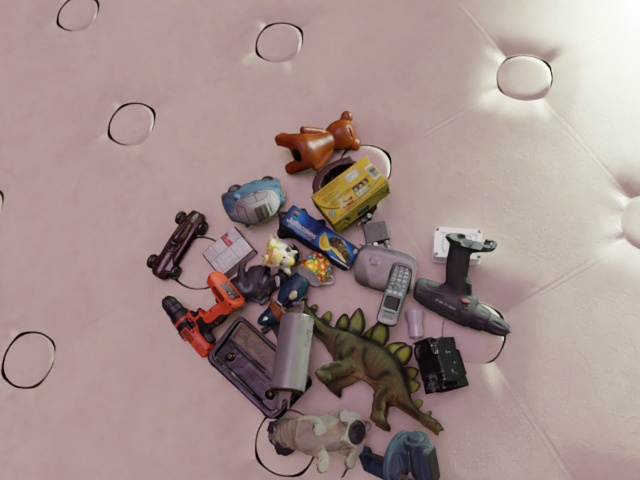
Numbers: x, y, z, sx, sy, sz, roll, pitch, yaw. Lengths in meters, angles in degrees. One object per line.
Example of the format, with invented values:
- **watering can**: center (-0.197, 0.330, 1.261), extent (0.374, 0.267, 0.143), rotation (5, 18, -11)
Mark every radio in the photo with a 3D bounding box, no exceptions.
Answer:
- **radio**: center (-0.143, 0.300, 1.251), extent (0.230, 0.073, 0.131), rotation (38, 78, 20)

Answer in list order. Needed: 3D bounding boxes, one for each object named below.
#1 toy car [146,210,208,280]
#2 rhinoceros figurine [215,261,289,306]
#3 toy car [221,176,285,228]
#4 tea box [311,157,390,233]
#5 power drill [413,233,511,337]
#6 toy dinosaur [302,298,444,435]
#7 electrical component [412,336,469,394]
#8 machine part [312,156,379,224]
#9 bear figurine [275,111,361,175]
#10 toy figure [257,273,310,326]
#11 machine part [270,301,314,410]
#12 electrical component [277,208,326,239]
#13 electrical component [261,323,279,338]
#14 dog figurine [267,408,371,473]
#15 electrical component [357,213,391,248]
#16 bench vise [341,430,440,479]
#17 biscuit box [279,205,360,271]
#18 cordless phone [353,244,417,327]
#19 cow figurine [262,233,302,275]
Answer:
- **toy car**: center (-0.372, 0.010, 1.403), extent (0.089, 0.053, 0.202), rotation (25, 77, 20)
- **rhinoceros figurine**: center (-0.171, 0.112, 1.323), extent (0.190, 0.073, 0.112), rotation (-21, 68, 1)
- **toy car**: center (-0.162, -0.088, 1.363), extent (0.162, 0.109, 0.103), rotation (-20, 39, -6)
- **tea box**: center (0.076, -0.109, 1.306), extent (0.170, 0.068, 0.098), rotation (-36, 67, -2)
- **power drill**: center (0.338, 0.095, 1.214), extent (0.232, 0.086, 0.207), rotation (16, 115, 19)
- **toy dinosaur**: center (0.087, 0.266, 1.218), extent (0.472, 0.105, 0.198), rotation (34, 71, 23)
- **electrical component**: center (0.268, 0.270, 1.172), extent (0.058, 0.134, 0.115), rotation (-27, 67, 35)
- **machine part**: center (0.070, -0.125, 1.380), extent (0.179, 0.056, 0.179), rotation (-3, 70, 9)
- **bear figurine**: center (0.001, -0.260, 1.420), extent (0.196, 0.120, 0.132), rotation (-33, 23, -30)
- **toy figure**: center (-0.088, 0.148, 1.278), extent (0.058, 0.064, 0.154), rotation (39, 88, 13)
- **machine part**: center (-0.060, 0.249, 1.182), extent (0.079, 0.079, 0.243), rotation (4, 63, 10)
- **electrical component**: center (-0.048, -0.039, 1.372), extent (0.119, 0.047, 0.075), rotation (0, 71, 10)
- **electrical component**: center (-0.094, 0.213, 1.302), extent (0.094, 0.021, 0.063), rotation (-28, 69, -2)
- **dog figurine**: center (-0.005, 0.416, 1.172), extent (0.172, 0.191, 0.121), rotation (8, 80, -33)
- **electrical component**: center (0.134, -0.015, 1.336), extent (0.078, 0.045, 0.102), rotation (-6, 70, 8)
- **bench vise**: center (0.170, 0.481, 1.105), extent (0.241, 0.223, 0.129), rotation (0, 29, 43)
- **biscuit box**: center (-0.003, -0.004, 1.310), extent (0.203, 0.063, 0.059), rotation (33, 78, -4)
- **cordless phone**: center (0.138, 0.109, 1.244), extent (0.147, 0.088, 0.184), rotation (14, 57, 13)
- **cow figurine**: center (-0.087, 0.041, 1.286), extent (0.098, 0.167, 0.068), rotation (20, 100, -10)
